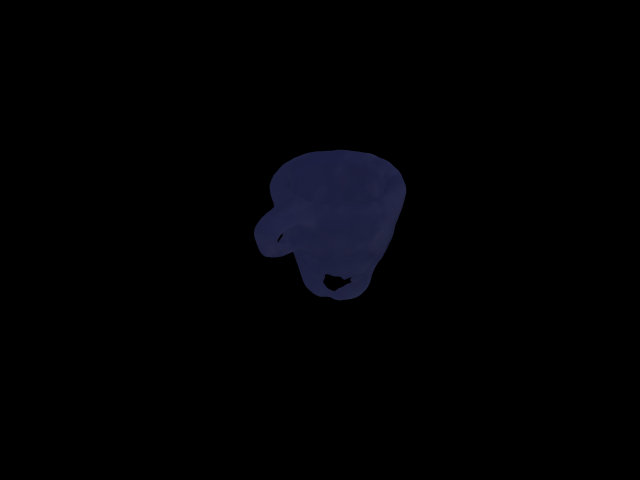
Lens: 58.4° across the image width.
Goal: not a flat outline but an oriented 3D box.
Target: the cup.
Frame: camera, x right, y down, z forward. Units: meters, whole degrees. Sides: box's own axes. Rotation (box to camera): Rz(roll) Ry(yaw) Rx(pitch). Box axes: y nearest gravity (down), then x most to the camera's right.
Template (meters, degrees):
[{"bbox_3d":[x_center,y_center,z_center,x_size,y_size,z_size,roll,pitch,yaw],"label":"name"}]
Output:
[{"bbox_3d":[0.004,0.001,0.400,0.091,0.095,0.118,27,44,33],"label":"cup"}]
